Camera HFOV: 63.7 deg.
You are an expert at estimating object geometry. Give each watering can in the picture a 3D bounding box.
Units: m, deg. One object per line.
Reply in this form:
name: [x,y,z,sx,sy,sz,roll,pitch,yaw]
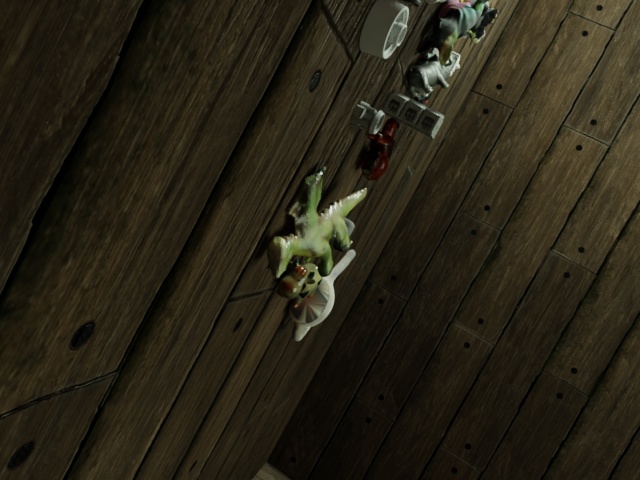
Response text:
watering can: [0.005,0.160,1.616,0.350,0.104,0.222,-59,166,-8]

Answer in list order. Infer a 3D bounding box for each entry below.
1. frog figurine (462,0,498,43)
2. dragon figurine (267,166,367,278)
frog figurine: [0.475,-0.713,1.636,0.163,0.123,0.134,-101,-166,-49]
dragon figurine: [0.003,-0.058,1.151,0.418,0.123,0.237,-54,158,-33]
